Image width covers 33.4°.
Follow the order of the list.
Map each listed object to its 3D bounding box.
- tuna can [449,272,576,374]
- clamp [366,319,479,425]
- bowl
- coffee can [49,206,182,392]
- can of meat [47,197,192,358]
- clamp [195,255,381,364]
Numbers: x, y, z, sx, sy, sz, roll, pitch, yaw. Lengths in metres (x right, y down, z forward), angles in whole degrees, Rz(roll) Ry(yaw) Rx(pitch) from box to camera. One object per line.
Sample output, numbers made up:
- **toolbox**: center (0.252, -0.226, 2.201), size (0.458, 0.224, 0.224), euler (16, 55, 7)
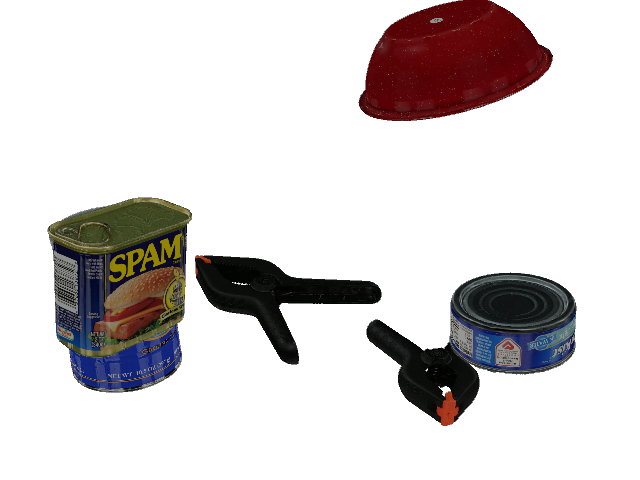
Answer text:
- **tuna can**: center (0.131, 0.055, 0.729), size (0.086, 0.034, 0.086), euler (-3, 25, 1)
- **clamp**: center (0.123, 0.124, 1.070), size (0.120, 0.039, 0.171), euler (-9, 29, -9)
- **bowl**: center (0.102, -0.154, 0.866), size (0.162, 0.055, 0.162), euler (-15, 24, 7)
- **coffee can**: center (-0.184, 0.051, 0.968), size (0.103, 0.140, 0.103), euler (-3, 24, 1)
- **can of meat**: center (-0.139, 0.025, 0.749), size (0.058, 0.084, 0.101), euler (19, 26, 33)
- **clamp**: center (-0.060, 0.064, 1.162), size (0.210, 0.036, 0.164), euler (16, 31, 25)
